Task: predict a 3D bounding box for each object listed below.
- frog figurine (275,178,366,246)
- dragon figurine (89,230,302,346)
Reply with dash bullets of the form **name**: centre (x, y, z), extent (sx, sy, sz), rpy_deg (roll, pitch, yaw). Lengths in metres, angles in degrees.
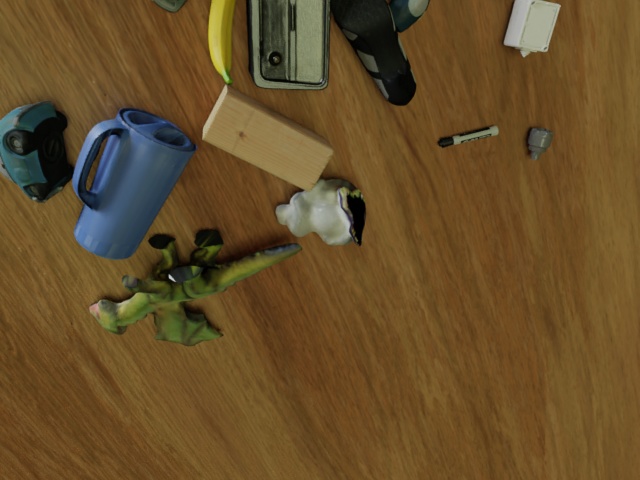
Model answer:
- **frog figurine**: centre (0.003, -0.050, 0.986), extent (0.159, 0.125, 0.135), rpy_deg (-5, 131, 30)
- **dragon figurine**: centre (-0.241, 0.112, 1.005), extent (0.411, 0.125, 0.237), rpy_deg (-3, 131, -9)
